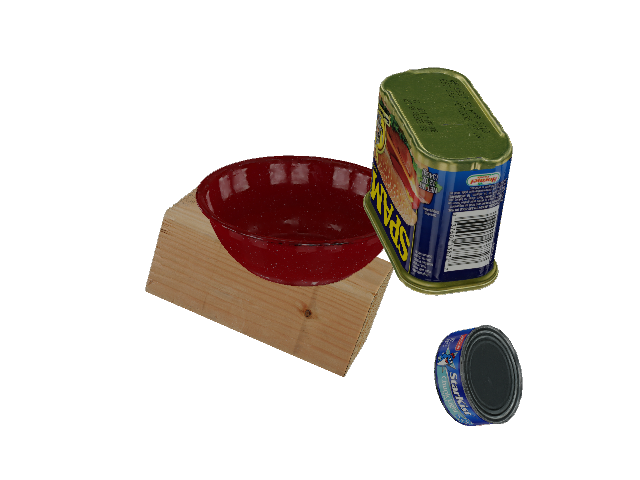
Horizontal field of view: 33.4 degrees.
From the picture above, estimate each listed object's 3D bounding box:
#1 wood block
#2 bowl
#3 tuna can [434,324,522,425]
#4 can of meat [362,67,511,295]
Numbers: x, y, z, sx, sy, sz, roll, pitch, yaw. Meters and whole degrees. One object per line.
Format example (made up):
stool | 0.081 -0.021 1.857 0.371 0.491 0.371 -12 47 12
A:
wood block | -0.048 0.036 1.009 0.206 0.091 0.090 23 26 9
bowl | -0.014 -0.010 0.808 0.162 0.055 0.162 3 26 -1
tuna can | 0.138 0.118 0.932 0.085 0.086 0.034 0 -12 -46
can of meat | 0.063 -0.035 0.584 0.057 0.084 0.102 -7 39 -13
